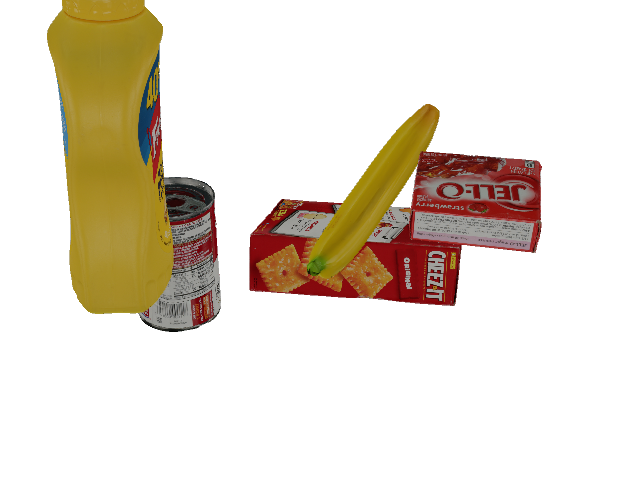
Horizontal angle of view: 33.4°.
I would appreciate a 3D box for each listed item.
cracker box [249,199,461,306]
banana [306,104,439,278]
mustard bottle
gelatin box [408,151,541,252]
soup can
[{"bbox_3d":[0.044,0.011,1.149,0.214,0.072,0.164,5,15,8],"label":"cracker box"},{"bbox_3d":[0.045,-0.035,0.941,0.037,0.197,0.070,37,-20,-7],"label":"banana"},{"bbox_3d":[-0.110,-0.063,0.564,0.058,0.192,0.096,0,32,-3],"label":"mustard bottle"},{"bbox_3d":[0.110,-0.029,0.749,0.089,0.030,0.073,6,39,7],"label":"gelatin box"},{"bbox_3d":[-0.112,0.011,0.826,0.068,0.102,0.068,-1,29,0],"label":"soup can"}]
